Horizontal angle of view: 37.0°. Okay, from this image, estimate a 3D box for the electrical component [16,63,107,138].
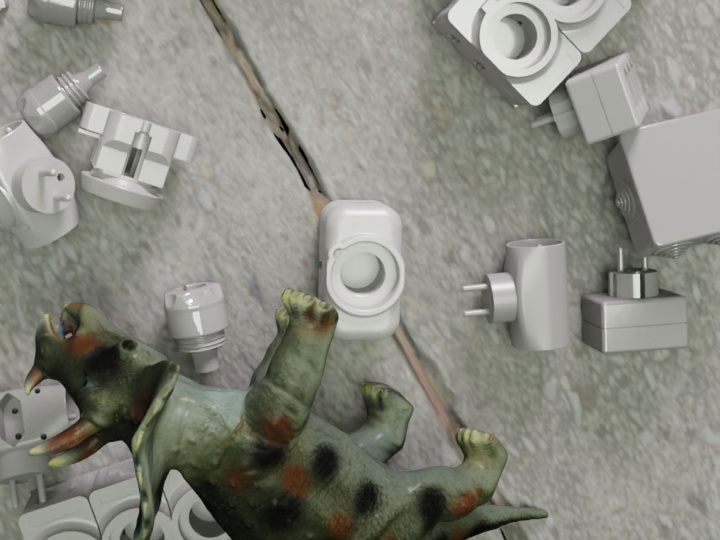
[{"bbox_3d":[-0.201,-0.119,0.734,0.061,0.035,0.035,-36,101,-3],"label":"electrical component"}]

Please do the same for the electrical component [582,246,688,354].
[{"bbox_3d":[0.204,0.019,0.803,0.066,0.047,0.076,-4,97,-7],"label":"electrical component"}]

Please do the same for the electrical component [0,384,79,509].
[{"bbox_3d":[-0.237,0.126,0.753,0.077,0.043,0.079,-12,72,-6],"label":"electrical component"}]

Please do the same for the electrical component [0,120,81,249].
[{"bbox_3d":[-0.216,-0.056,0.713,0.044,0.079,0.077,-41,118,-31],"label":"electrical component"}]

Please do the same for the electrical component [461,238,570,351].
[{"bbox_3d":[0.114,0.019,0.792,0.079,0.043,0.077,-6,99,-7],"label":"electrical component"}]

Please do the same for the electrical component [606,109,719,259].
[{"bbox_3d":[0.235,-0.061,0.780,0.100,0.048,0.099,-13,78,-7],"label":"electrical component"}]

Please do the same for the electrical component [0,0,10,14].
[{"bbox_3d":[-0.275,-0.181,0.703,0.078,0.057,0.058,-5,99,-7],"label":"electrical component"}]

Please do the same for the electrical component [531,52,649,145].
[{"bbox_3d":[0.160,-0.118,0.771,0.077,0.066,0.047,-17,102,25],"label":"electrical component"}]

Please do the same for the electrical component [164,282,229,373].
[{"bbox_3d":[-0.114,0.042,0.765,0.043,0.043,0.062,-10,101,-6],"label":"electrical component"}]

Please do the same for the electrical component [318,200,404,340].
[{"bbox_3d":[0.000,0.000,0.766,0.054,0.059,0.095,0,99,-8],"label":"electrical component"}]

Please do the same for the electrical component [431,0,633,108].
[{"bbox_3d":[0.137,-0.198,0.753,0.089,0.061,0.150,43,91,-11],"label":"electrical component"}]

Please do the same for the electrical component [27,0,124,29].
[{"bbox_3d":[-0.191,-0.180,0.726,0.061,0.035,0.035,10,97,-12],"label":"electrical component"}]

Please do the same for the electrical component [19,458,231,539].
[{"bbox_3d":[-0.155,0.185,0.772,0.150,0.061,0.089,-18,100,-5],"label":"electrical component"}]

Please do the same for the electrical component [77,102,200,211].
[{"bbox_3d":[-0.157,-0.075,0.734,0.078,0.058,0.057,17,96,-20],"label":"electrical component"}]
